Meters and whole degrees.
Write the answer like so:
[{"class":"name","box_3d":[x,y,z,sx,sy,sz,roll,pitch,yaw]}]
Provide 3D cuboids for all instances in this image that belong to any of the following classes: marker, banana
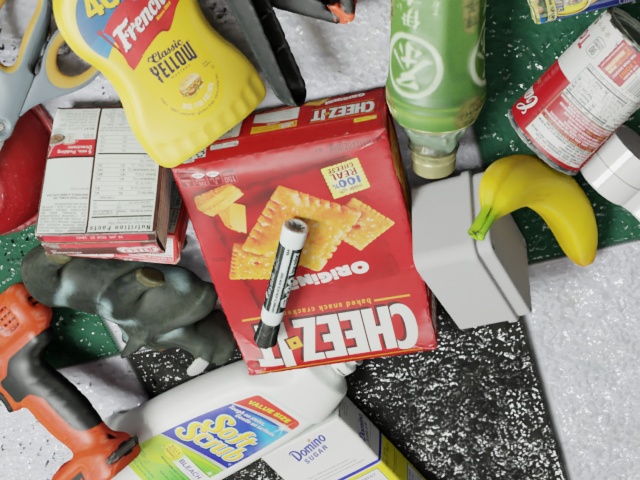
[{"class":"marker","box_3d":[-0.031,0.036,0.806,0.020,0.020,0.121,12,126,-5]},{"class":"banana","box_3d":[0.162,-0.024,0.786,0.197,0.037,0.070,11,101,-51]}]

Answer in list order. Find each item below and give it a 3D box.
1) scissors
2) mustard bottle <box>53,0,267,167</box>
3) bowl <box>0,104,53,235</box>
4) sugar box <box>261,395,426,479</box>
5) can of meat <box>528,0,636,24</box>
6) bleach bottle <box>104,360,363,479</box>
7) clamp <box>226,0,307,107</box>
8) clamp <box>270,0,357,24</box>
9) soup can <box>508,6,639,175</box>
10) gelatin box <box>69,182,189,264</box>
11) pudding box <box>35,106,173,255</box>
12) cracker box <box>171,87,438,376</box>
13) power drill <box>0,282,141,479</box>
[{"class":"scissors","box_3d":[-0.212,-0.087,0.780,0.096,0.016,0.202,9,103,-16]},{"class":"mustard bottle","box_3d":[-0.125,-0.151,0.732,0.096,0.058,0.191,-38,110,-9]},{"class":"bowl","box_3d":[-0.283,-0.056,0.827,0.162,0.055,0.162,2,124,3]},{"class":"sugar box","box_3d":[0.035,0.225,1.006,0.093,0.048,0.176,-30,114,22]},{"class":"can of meat","box_3d":[0.170,-0.198,0.693,0.084,0.057,0.102,-11,123,15]},{"class":"bleach bottle","box_3d":[-0.077,0.150,0.952,0.251,0.068,0.102,-32,111,20]},{"class":"clamp","box_3d":[-0.056,-0.183,0.687,0.210,0.036,0.165,28,133,-6]},{"class":"clamp","box_3d":[-0.044,-0.207,0.714,0.120,0.039,0.171,-22,119,31]},{"class":"soup can","box_3d":[0.191,-0.104,0.749,0.068,0.068,0.102,32,121,-17]},{"class":"gelatin box","box_3d":[-0.148,-0.016,0.833,0.089,0.073,0.030,4,126,0]},{"class":"pudding box","box_3d":[-0.156,-0.045,0.789,0.090,0.113,0.039,0,155,4]},{"class":"cracker box","box_3d":[-0.005,0.001,0.835,0.164,0.072,0.213,-9,124,11]},{"class":"power drill","box_3d":[-0.261,0.153,0.931,0.185,0.057,0.187,-39,90,27]}]
